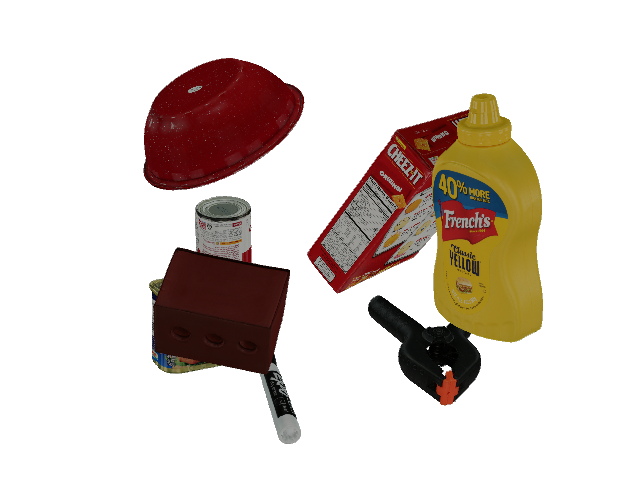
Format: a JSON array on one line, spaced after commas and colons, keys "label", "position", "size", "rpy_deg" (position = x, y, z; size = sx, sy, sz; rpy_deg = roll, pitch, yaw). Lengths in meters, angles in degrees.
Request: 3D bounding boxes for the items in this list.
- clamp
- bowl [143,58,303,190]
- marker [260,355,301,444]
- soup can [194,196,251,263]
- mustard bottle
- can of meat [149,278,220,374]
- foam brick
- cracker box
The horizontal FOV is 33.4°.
[{"label": "clamp", "position": [0.123, 0.101, 1.053], "size": [0.120, 0.039, 0.171], "rpy_deg": [-8, 31, -9]}, {"label": "bowl", "position": [-0.099, -0.115, 0.954], "size": [0.162, 0.055, 0.162], "rpy_deg": [-20, 33, 13]}, {"label": "marker", "position": [-0.038, 0.126, 0.896], "size": [0.020, 0.020, 0.121], "rpy_deg": [0, 27, -15]}, {"label": "soup can", "position": [-0.117, 0.006, 1.286], "size": [0.068, 0.102, 0.068], "rpy_deg": [1, 26, -1]}, {"label": "mustard bottle", "position": [0.130, -0.021, 0.839], "size": [0.058, 0.192, 0.096], "rpy_deg": [-20, 28, -32]}, {"label": "can of meat", "position": [-0.122, 0.083, 1.086], "size": [0.101, 0.084, 0.058], "rpy_deg": [-7, 20, -30]}, {"label": "foam brick", "position": [-0.064, 0.046, 0.694], "size": [0.078, 0.051, 0.053], "rpy_deg": [11, -43, 3]}, {"label": "cracker box", "position": [0.098, -0.048, 1.240], "size": [0.163, 0.072, 0.214], "rpy_deg": [-22, -25, -47]}]
